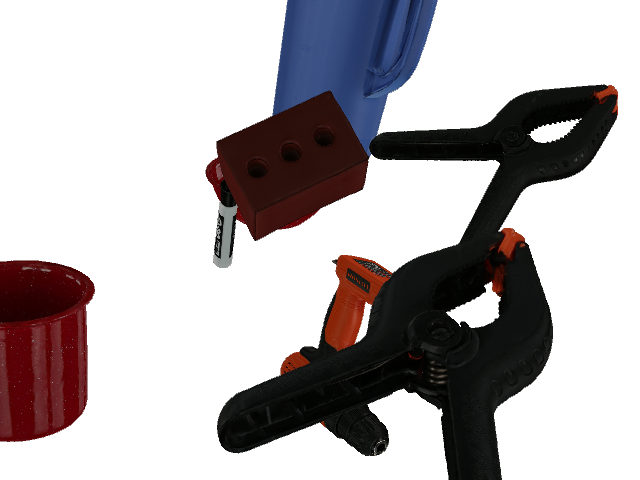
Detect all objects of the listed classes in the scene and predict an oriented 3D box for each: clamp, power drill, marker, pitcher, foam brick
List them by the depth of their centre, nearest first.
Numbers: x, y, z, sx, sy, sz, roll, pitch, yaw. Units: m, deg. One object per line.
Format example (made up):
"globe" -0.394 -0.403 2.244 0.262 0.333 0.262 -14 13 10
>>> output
"clamp" 0.054 0.058 0.443 0.120 0.039 0.171 34 53 23
"foam brick" -0.017 -0.045 0.646 0.078 0.053 0.051 -27 -15 -8
"clamp" 0.163 -0.067 0.897 0.210 0.165 0.036 -22 -39 -2
"marker" -0.090 -0.016 1.020 0.020 0.020 0.121 0 -38 -10
"pitcher" 0.029 -0.200 1.061 0.145 0.243 0.149 11 19 -1
"power drill" 0.040 0.124 1.192 0.057 0.188 0.185 13 16 -42

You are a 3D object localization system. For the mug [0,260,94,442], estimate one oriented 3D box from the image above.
"mug" -0.187 0.070 0.631 0.093 0.081 0.117 12 23 22

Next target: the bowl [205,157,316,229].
"bowl" -0.060 -0.057 1.294 0.162 0.055 0.162 4 26 -2
